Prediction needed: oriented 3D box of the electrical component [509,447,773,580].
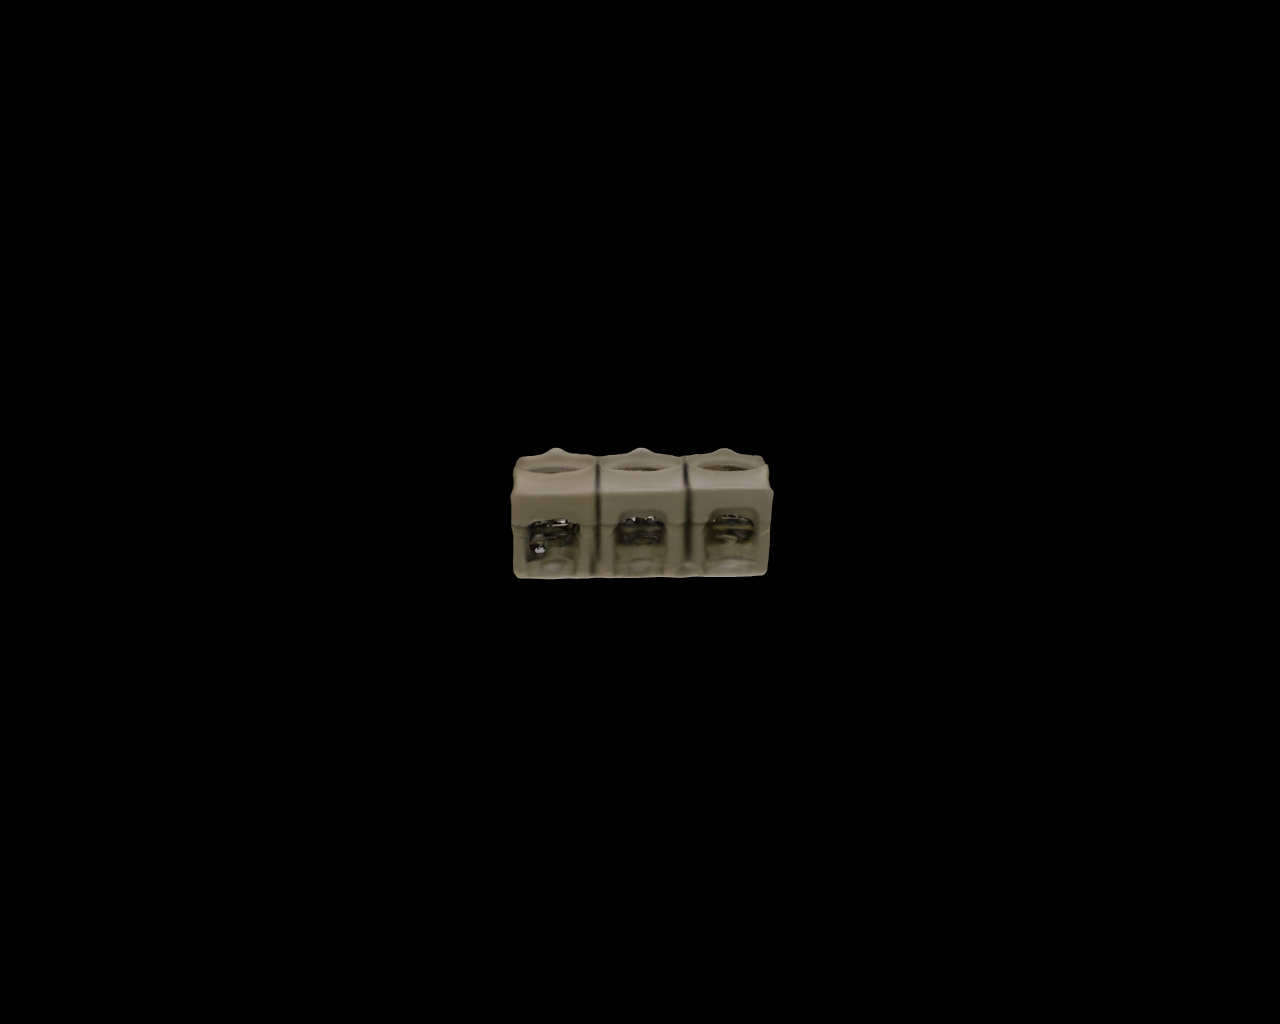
[{"bbox_3d":[0.001,-0.003,0.650,0.150,0.061,0.089,0,16,0],"label":"electrical component"}]
